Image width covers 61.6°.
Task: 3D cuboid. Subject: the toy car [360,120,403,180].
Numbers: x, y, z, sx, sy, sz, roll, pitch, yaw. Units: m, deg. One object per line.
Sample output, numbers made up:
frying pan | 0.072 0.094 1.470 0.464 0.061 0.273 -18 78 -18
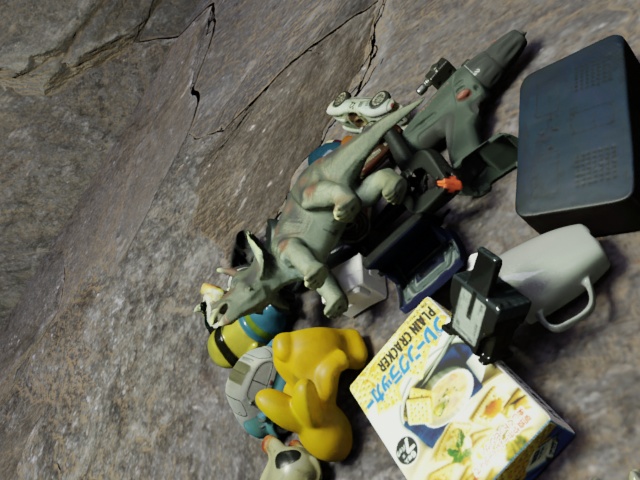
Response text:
toy car | 0.063 -0.122 0.919 0.202 0.089 0.053 -36 40 27

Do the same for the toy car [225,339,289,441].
toy car | -0.090 0.226 0.837 0.109 0.103 0.161 8 73 52

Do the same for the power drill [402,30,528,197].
power drill | 0.225 -0.176 0.770 0.232 0.086 0.207 -39 44 28

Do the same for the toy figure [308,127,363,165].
toy figure | 0.045 -0.162 0.994 0.155 0.064 0.058 -12 15 40

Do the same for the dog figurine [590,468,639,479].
dog figurine | 0.225 0.302 0.421 0.190 0.121 0.172 -61 30 22

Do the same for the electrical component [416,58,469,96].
electrical component | 0.203 -0.262 0.871 0.094 0.063 0.021 -46 37 15

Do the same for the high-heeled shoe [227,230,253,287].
high-heeled shoe | -0.129 0.028 0.990 0.248 0.086 0.145 134 134 -73

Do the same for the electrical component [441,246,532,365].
electrical component | 0.173 0.061 0.557 0.075 0.048 0.119 41 132 51

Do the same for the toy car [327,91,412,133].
toy car | 0.088 -0.228 0.976 0.202 0.073 0.056 23 80 55

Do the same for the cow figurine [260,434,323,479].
cow figurine | -0.052 0.371 0.705 0.127 0.085 0.195 -1 63 57

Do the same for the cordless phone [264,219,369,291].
cordless phone | -0.002 -0.003 0.934 0.184 0.088 0.147 -21 43 24

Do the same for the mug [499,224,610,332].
mug | 0.255 0.038 0.577 0.107 0.080 0.110 -37 37 17

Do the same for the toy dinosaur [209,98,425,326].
toy dinosaur | -0.006 -0.034 0.772 0.192 0.131 0.404 36 97 42

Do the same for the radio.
radio | 0.308 -0.115 0.632 0.131 0.073 0.229 -17 51 45

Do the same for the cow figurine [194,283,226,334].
cow figurine | -0.198 0.146 1.058 0.168 0.068 0.098 24 90 55

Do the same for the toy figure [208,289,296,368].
toy figure | -0.120 0.152 0.935 0.180 0.089 0.082 -48 -1 22

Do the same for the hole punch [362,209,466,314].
hole punch | 0.136 0.029 0.718 0.092 0.115 0.142 49 111 17

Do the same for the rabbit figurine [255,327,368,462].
rabbit figurine | -0.001 0.208 0.724 0.122 0.162 0.173 -22 66 24
